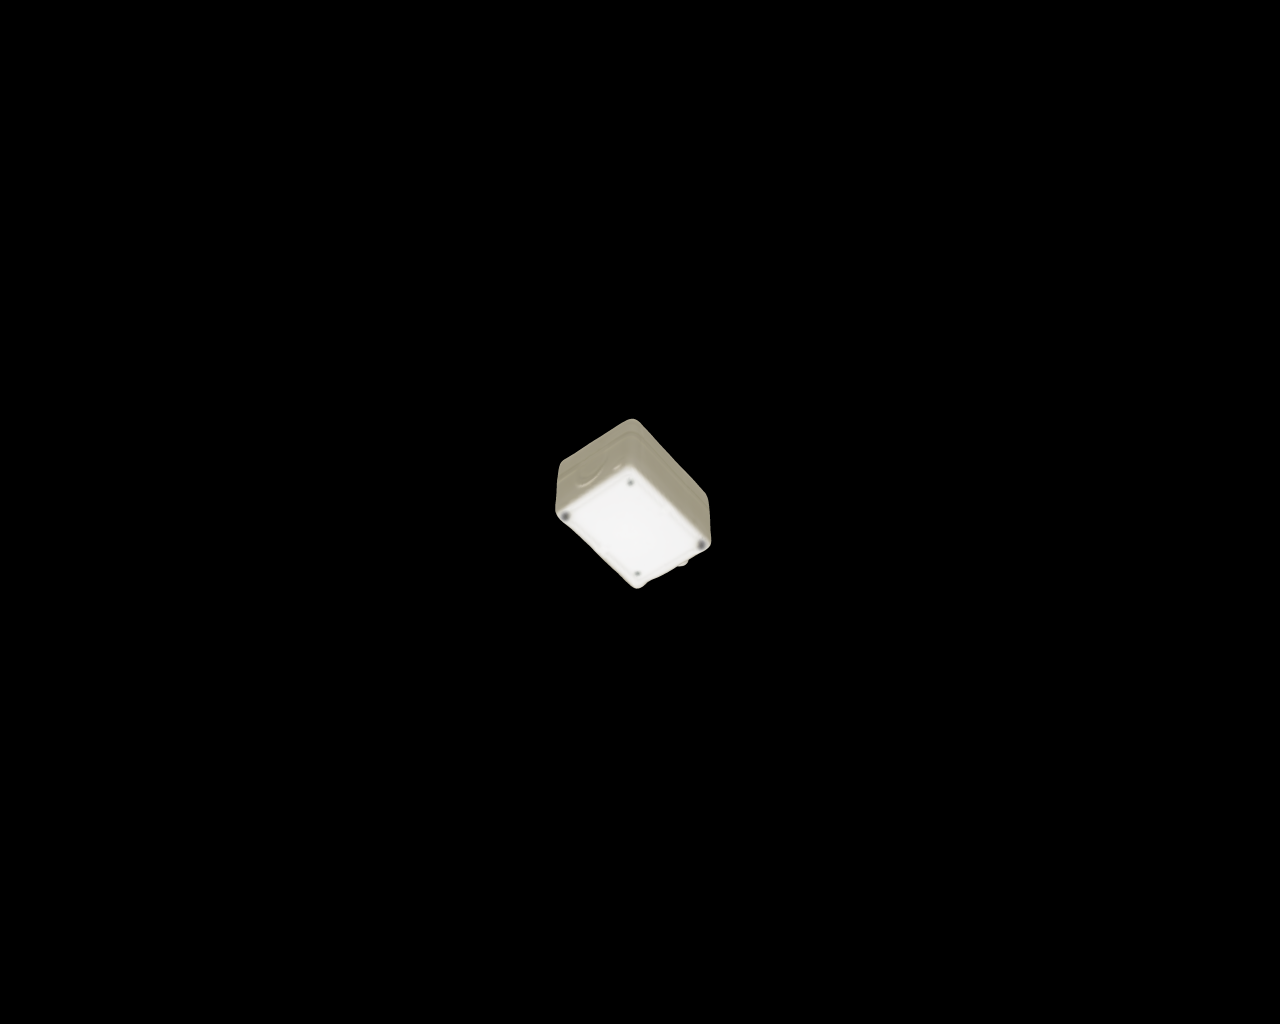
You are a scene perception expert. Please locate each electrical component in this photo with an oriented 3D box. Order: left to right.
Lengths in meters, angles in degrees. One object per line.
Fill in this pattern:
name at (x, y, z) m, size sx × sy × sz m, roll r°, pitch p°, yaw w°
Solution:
electrical component at (0.001, -0.003, 0.650) m, size 0.061 × 0.096 × 0.061 m, roll -32°, pitch 32°, yaw 22°
